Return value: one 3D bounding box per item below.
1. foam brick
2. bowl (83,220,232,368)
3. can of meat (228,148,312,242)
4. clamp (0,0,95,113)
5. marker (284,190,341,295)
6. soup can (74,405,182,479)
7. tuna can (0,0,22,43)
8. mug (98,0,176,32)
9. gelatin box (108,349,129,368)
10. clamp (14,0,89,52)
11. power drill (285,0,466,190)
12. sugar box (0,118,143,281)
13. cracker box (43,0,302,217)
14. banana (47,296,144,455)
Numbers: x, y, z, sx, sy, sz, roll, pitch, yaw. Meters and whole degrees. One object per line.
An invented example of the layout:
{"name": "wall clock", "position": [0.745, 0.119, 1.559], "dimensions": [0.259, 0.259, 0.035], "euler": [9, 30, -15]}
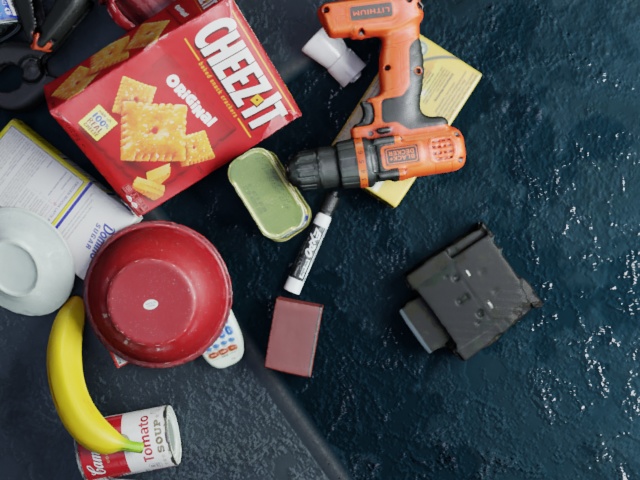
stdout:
{"name": "foam brick", "position": [-0.028, 0.104, 1.159], "dimensions": [0.051, 0.053, 0.078], "euler": [10, 90, 2]}
{"name": "bowl", "position": [-0.174, 0.062, 1.126], "dimensions": [0.162, 0.055, 0.162], "euler": [0, 96, -1]}
{"name": "can of meat", "position": [-0.054, -0.048, 1.141], "dimensions": [0.057, 0.084, 0.102], "euler": [-32, 90, 1]}
{"name": "clamp", "position": [-0.303, -0.178, 1.171], "dimensions": [0.171, 0.039, 0.120], "euler": [-25, 84, 7]}
{"name": "marker", "position": [-0.008, 0.001, 1.172], "dimensions": [0.020, 0.020, 0.121], "euler": [24, 92, 1]}
{"name": "soup can", "position": [-0.208, 0.221, 1.159], "dimensions": [0.102, 0.068, 0.068], "euler": [-11, 91, 1]}
{"name": "tuna can", "position": [-0.364, -0.233, 1.148], "dimensions": [0.086, 0.086, 0.034], "euler": [-24, 92, 2]}
{"name": "mug", "position": [-0.180, -0.250, 1.131], "dimensions": [0.081, 0.117, 0.093], "euler": [47, 125, -4]}
{"name": "gelatin box", "position": [-0.198, 0.089, 1.176], "dimensions": [0.089, 0.030, 0.073], "euler": [-26, 91, 2]}
{"name": "clamp", "position": [-0.286, -0.307, 1.129], "dimensions": [0.165, 0.036, 0.210], "euler": [20, 99, 21]}
{"name": "power drill", "position": [0.046, -0.147, 1.083], "dimensions": [0.184, 0.057, 0.187], "euler": [-8, 93, -1]}
{"name": "sugar box", "position": [-0.292, -0.043, 1.169], "dimensions": [0.176, 0.048, 0.093], "euler": [39, 93, -3]}
{"name": "cracker box", "position": [-0.150, -0.144, 1.109], "dimensions": [0.214, 0.072, 0.164], "euler": [-32, 129, 3]}
{"name": "banana", "position": [-0.256, 0.152, 1.141], "dimensions": [0.069, 0.037, 0.198], "euler": [-13, 64, -32]}
